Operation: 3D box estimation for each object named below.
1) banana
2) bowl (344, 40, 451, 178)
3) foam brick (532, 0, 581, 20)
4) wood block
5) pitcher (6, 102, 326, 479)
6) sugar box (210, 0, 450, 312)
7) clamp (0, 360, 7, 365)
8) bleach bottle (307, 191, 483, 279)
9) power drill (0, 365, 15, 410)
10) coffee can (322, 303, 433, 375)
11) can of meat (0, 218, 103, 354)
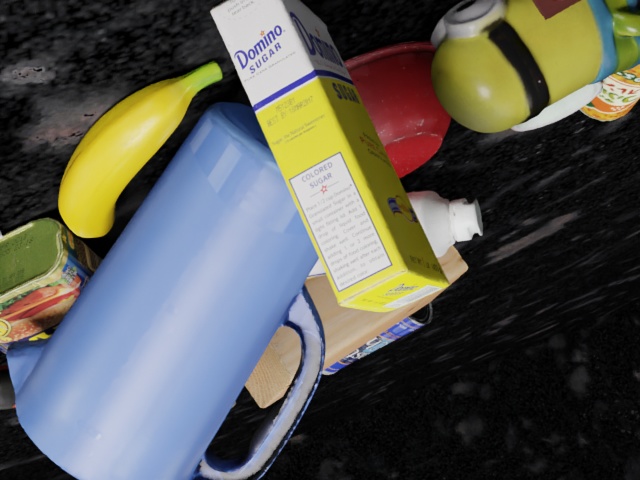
[{"bbox_3d":[-0.128,-0.043,0.669,0.069,0.037,0.198,-11,161,-39],"label":"banana"},{"bbox_3d":[0.035,-0.076,0.766,0.162,0.055,0.162,-21,165,-6],"label":"bowl"},{"bbox_3d":[0.148,-0.172,0.606,0.078,0.051,0.053,-29,165,18],"label":"foam brick"},{"bbox_3d":[0.017,0.051,0.944,0.205,0.090,0.091,-29,168,-30],"label":"wood block"},{"bbox_3d":[-0.075,0.043,0.690,0.149,0.145,0.243,17,112,-48],"label":"pitcher"},{"bbox_3d":[0.007,-0.049,0.578,0.048,0.176,0.093,-26,166,15],"label":"sugar box"},{"bbox_3d":[-0.363,0.200,1.060,0.210,0.164,0.036,-8,151,44],"label":"clamp"},{"bbox_3d":[-0.005,0.001,0.806,0.251,0.068,0.102,-8,178,16],"label":"bleach bottle"},{"bbox_3d":[-0.265,0.115,0.903,0.187,0.057,0.185,-3,-176,-40],"label":"power drill"},{"bbox_3d":[0.045,0.082,1.245,0.140,0.103,0.102,-31,164,25],"label":"coffee can"},{"bbox_3d":[-0.200,0.037,0.750,0.102,0.057,0.084,-25,145,8],"label":"can of meat"}]
